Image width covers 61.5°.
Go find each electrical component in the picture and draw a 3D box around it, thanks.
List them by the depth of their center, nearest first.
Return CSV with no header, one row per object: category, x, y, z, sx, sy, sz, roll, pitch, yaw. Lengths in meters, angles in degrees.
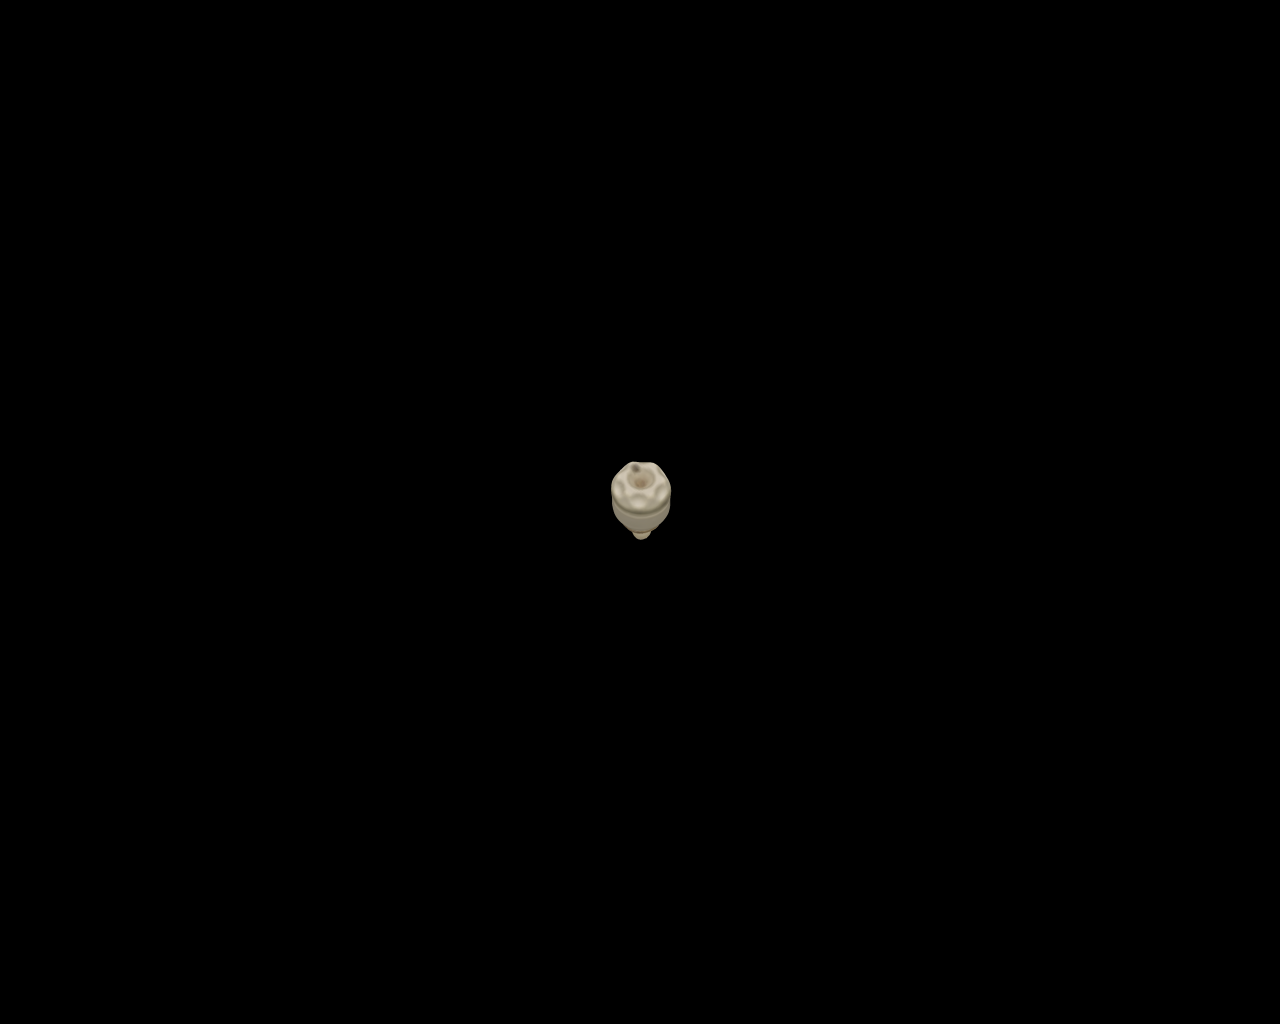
electrical component,0.001,-0.003,0.650,0.035,0.035,0.061,0,-35,0
